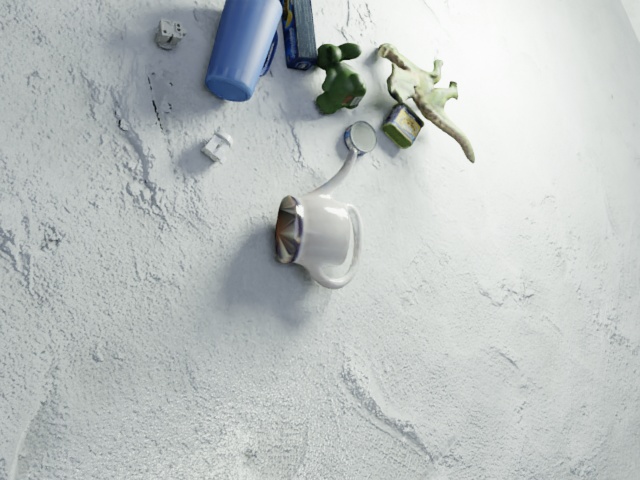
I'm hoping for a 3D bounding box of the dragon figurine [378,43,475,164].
[{"bbox_3d":[0.268,-0.383,1.395,0.243,0.417,0.120,-4,-29,-36],"label":"dragon figurine"}]

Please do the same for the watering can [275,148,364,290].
[{"bbox_3d":[0.004,-0.060,1.202,0.224,0.351,0.103,6,-13,-29],"label":"watering can"}]
